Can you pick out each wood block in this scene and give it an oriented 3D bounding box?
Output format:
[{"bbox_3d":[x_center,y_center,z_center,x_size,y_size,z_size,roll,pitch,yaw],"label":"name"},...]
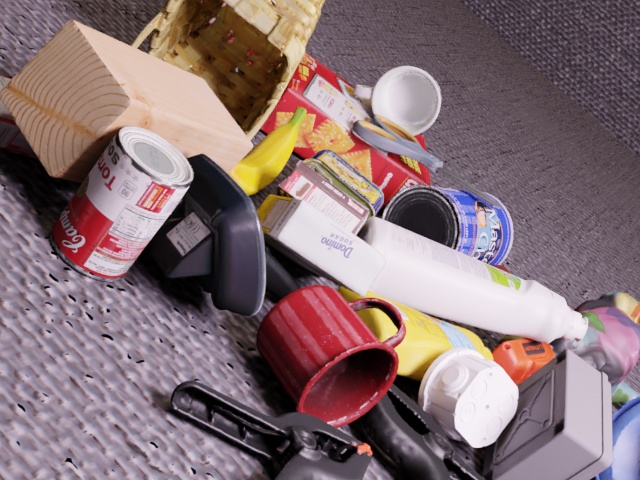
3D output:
[{"bbox_3d":[-0.155,-0.098,0.898,0.091,0.090,0.205,54,15,17],"label":"wood block"}]

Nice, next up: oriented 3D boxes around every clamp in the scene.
[{"bbox_3d":[-0.019,0.158,0.744,0.171,0.039,0.120,20,30,-40],"label":"clamp"},{"bbox_3d":[0.086,0.180,0.858,0.210,0.036,0.164,47,15,23],"label":"clamp"}]

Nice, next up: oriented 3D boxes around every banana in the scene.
[{"bbox_3d":[-0.066,-0.080,1.087,0.037,0.070,0.197,18,29,12],"label":"banana"}]

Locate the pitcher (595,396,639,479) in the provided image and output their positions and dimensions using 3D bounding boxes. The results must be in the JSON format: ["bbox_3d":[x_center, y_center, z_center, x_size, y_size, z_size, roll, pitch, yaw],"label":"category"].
[{"bbox_3d":[0.339,0.245,0.970,0.242,0.149,0.145,45,29,-49],"label":"pitcher"}]

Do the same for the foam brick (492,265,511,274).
[{"bbox_3d":[0.197,0.065,1.235,0.051,0.053,0.078,50,24,24],"label":"foam brick"}]

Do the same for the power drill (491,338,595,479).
[{"bbox_3d":[0.242,0.186,1.074,0.184,0.057,0.188,3,43,-54],"label":"power drill"}]

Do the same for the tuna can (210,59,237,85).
[{"bbox_3d":[-0.103,-0.172,1.246,0.086,0.034,0.086,32,23,-16],"label":"tuna can"}]

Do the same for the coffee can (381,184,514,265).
[{"bbox_3d":[0.148,-0.009,1.232,0.103,0.103,0.140,50,25,24],"label":"coffee can"}]

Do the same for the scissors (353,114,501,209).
[{"bbox_3d":[0.113,-0.092,1.225,0.096,0.016,0.202,2,32,-43],"label":"scissors"}]

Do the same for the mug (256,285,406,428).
[{"bbox_3d":[0.012,0.084,0.844,0.082,0.117,0.093,50,-15,37],"label":"mug"}]

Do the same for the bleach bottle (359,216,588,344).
[{"bbox_3d":[0.157,0.054,1.094,0.250,0.068,0.102,20,21,-7],"label":"bleach bottle"}]

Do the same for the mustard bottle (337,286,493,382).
[{"bbox_3d":[0.100,0.102,1.005,0.191,0.058,0.096,22,14,-36],"label":"mustard bottle"}]

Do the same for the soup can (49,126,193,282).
[{"bbox_3d":[-0.150,-0.027,0.809,0.068,0.102,0.068,32,24,-16],"label":"soup can"}]

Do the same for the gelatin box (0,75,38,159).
[{"bbox_3d":[-0.260,-0.105,0.883,0.089,0.030,0.073,15,32,-49],"label":"gelatin box"}]

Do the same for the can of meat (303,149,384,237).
[{"bbox_3d":[0.018,-0.051,1.174,0.102,0.057,0.083,40,20,0],"label":"can of meat"}]

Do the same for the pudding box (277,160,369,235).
[{"bbox_3d":[0.001,-0.033,1.078,0.090,0.039,0.113,36,-9,1],"label":"pudding box"}]

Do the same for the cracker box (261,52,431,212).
[{"bbox_3d":[0.032,-0.132,1.331,0.213,0.072,0.164,34,24,-15],"label":"cracker box"}]

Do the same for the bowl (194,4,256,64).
[{"bbox_3d":[-0.124,-0.250,1.333,0.162,0.055,0.162,32,23,-16],"label":"bowl"}]

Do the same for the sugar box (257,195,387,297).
[{"bbox_3d":[-0.006,0.001,0.961,0.093,0.048,0.176,35,-6,-12],"label":"sugar box"}]
